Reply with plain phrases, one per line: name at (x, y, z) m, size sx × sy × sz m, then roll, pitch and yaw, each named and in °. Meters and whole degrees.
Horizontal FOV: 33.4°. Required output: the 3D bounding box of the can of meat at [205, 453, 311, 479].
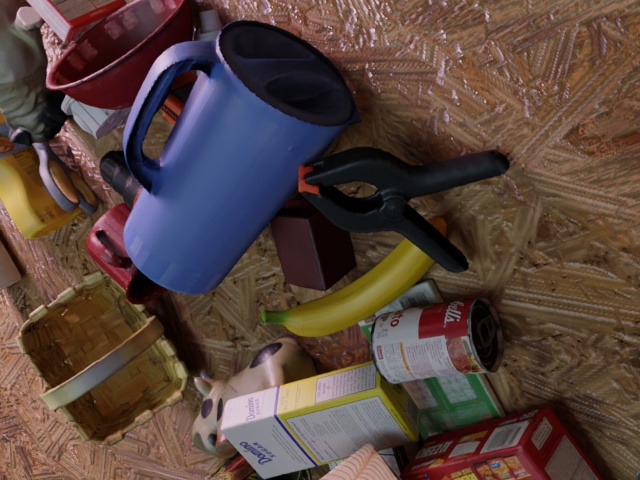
can of meat at (-0.076, 0.285, 1.243) m, size 0.084 × 0.101 × 0.057 m, roll 6°, pitch 122°, yaw 42°

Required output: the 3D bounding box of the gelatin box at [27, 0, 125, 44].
gelatin box at (-0.253, -0.246, 1.070) m, size 0.089 × 0.073 × 0.030 m, roll 47°, pitch 139°, yaw 8°

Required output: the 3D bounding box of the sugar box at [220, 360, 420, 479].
sugar box at (0.001, 0.177, 1.049) m, size 0.176 × 0.048 × 0.093 m, roll -16°, pitch 130°, yaw 23°

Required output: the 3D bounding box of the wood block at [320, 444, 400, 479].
wood block at (0.069, 0.298, 1.046) m, size 0.090 × 0.091 × 0.206 m, roll 51°, pitch 176°, yaw 42°

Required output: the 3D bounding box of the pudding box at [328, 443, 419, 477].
pudding box at (0.050, 0.215, 1.129) m, size 0.114 × 0.039 × 0.090 m, roll 3°, pitch 121°, yaw 44°

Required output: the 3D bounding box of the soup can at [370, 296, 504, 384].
soup can at (0.105, 0.091, 0.958) m, size 0.102 × 0.068 × 0.068 m, roll -12°, pitch 108°, yaw 32°

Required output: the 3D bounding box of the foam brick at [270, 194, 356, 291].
foam brick at (-0.007, 0.001, 1.028) m, size 0.051 × 0.052 × 0.078 m, roll 6°, pitch 119°, yaw 40°

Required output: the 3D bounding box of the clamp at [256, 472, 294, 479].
clamp at (0.009, 0.323, 1.206) m, size 0.165 × 0.036 × 0.210 m, roll 17°, pitch 140°, yaw 17°

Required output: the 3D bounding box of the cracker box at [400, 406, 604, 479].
cracker box at (0.201, 0.266, 0.989) m, size 0.213 × 0.072 × 0.164 m, roll 53°, pitch 139°, yaw -7°

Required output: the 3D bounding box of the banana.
banana at (0.043, 0.043, 0.983) m, size 0.198 × 0.069 × 0.037 m, roll -31°, pitch 62°, yaw 18°

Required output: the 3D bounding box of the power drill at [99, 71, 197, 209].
power drill at (-0.154, -0.085, 1.103) m, size 0.184 × 0.057 × 0.188 m, roll 37°, pitch 137°, yaw 19°

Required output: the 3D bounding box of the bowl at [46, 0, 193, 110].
bowl at (-0.175, -0.172, 1.000) m, size 0.162 × 0.162 × 0.055 m, roll -4°, pitch 130°, yaw 44°

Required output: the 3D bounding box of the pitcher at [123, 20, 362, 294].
pitcher at (-0.091, -0.068, 0.950) m, size 0.149 × 0.144 × 0.243 m, roll 41°, pitch 124°, yaw 7°

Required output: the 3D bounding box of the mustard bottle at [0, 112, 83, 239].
mustard bottle at (-0.362, -0.096, 1.252) m, size 0.058 × 0.096 × 0.191 m, roll -35°, pitch 91°, yaw 29°

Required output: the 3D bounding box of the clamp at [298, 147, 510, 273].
clamp at (0.065, -0.027, 0.895) m, size 0.171 × 0.039 × 0.120 m, roll 5°, pitch 119°, yaw -1°

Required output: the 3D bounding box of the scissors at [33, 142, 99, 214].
scissors at (-0.315, -0.102, 1.256) m, size 0.016 × 0.096 × 0.202 m, roll -38°, pitch 56°, yaw 10°

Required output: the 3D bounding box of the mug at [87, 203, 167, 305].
mug at (-0.210, 0.011, 1.177) m, size 0.081 × 0.117 × 0.093 m, roll 41°, pitch 107°, yaw 21°

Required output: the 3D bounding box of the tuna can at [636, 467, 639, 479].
tuna can at (0.310, 0.204, 0.888) m, size 0.086 × 0.033 × 0.086 m, roll 23°, pitch 130°, yaw 30°

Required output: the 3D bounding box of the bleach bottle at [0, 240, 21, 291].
bleach bottle at (-0.503, -0.038, 1.447) m, size 0.103 × 0.067 × 0.251 m, roll -20°, pitch 100°, yaw 46°
